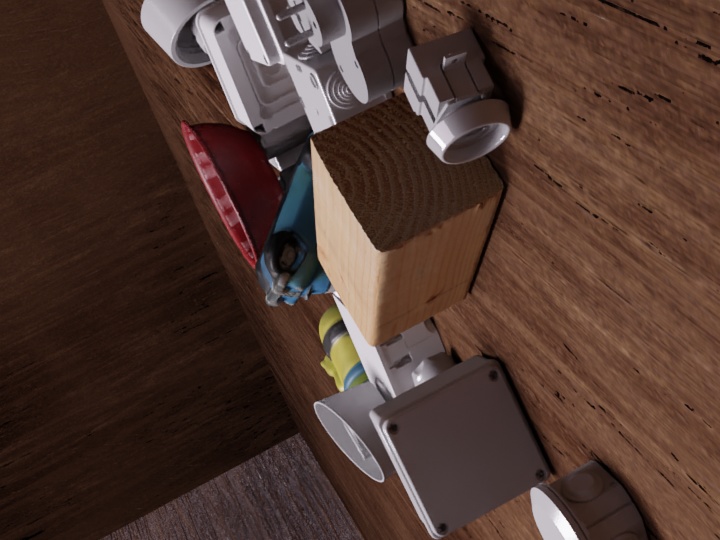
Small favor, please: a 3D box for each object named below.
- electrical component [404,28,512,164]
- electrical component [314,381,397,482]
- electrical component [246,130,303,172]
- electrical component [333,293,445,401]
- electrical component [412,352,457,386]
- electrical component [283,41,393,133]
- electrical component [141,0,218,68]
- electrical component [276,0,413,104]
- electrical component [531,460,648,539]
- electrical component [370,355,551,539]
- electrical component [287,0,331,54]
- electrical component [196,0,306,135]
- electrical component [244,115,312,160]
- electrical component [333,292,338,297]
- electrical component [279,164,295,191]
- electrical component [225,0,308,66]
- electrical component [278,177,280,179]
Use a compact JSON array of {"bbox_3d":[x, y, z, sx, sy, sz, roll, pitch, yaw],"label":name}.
[{"bbox_3d":[0.052,-0.092,0.585,0.066,0.048,0.055,93,156,-70],"label":"electrical component"},{"bbox_3d":[0.006,0.159,1.052,0.099,0.064,0.099,59,169,19],"label":"electrical component"},{"bbox_3d":[-0.102,-0.138,1.149,0.065,0.077,0.047,68,169,-26],"label":"electrical component"},{"bbox_3d":[0.049,0.104,1.061,0.186,0.060,0.105,68,169,-25],"label":"electrical component"},{"bbox_3d":[0.079,0.109,0.973,0.062,0.043,0.043,56,168,29],"label":"electrical component"},{"bbox_3d":[-0.012,-0.128,0.803,0.099,0.048,0.100,68,169,-26],"label":"electrical component"},{"bbox_3d":[-0.150,-0.244,1.043,0.060,0.108,0.108,53,167,18],"label":"electrical component"},{"bbox_3d":[-0.016,-0.162,0.663,0.052,0.074,0.138,52,165,47],"label":"electrical component"},{"bbox_3d":[0.155,0.174,0.732,0.080,0.051,0.080,59,169,19],"label":"electrical component"},{"bbox_3d":[0.079,0.140,0.863,0.108,0.109,0.056,64,173,-7],"label":"electrical component"},{"bbox_3d":[-0.030,-0.190,0.747,0.066,0.048,0.055,52,173,44],"label":"electrical component"},{"bbox_3d":[-0.087,-0.187,0.946,0.057,0.078,0.113,42,157,56],"label":"electrical component"},{"bbox_3d":[-0.089,-0.165,1.056,0.096,0.061,0.061,62,170,4],"label":"electrical component"},{"bbox_3d":[0.000,0.000,1.004,0.055,0.055,0.047,54,131,39],"label":"electrical component"},{"bbox_3d":[-0.048,-0.069,1.097,0.061,0.061,0.096,60,170,13],"label":"electrical component"},{"bbox_3d":[-0.074,-0.223,0.846,0.113,0.057,0.078,67,169,-22],"label":"electrical component"},{"bbox_3d":[-0.099,-0.073,1.245,0.048,0.100,0.100,51,171,-5],"label":"electrical component"}]
